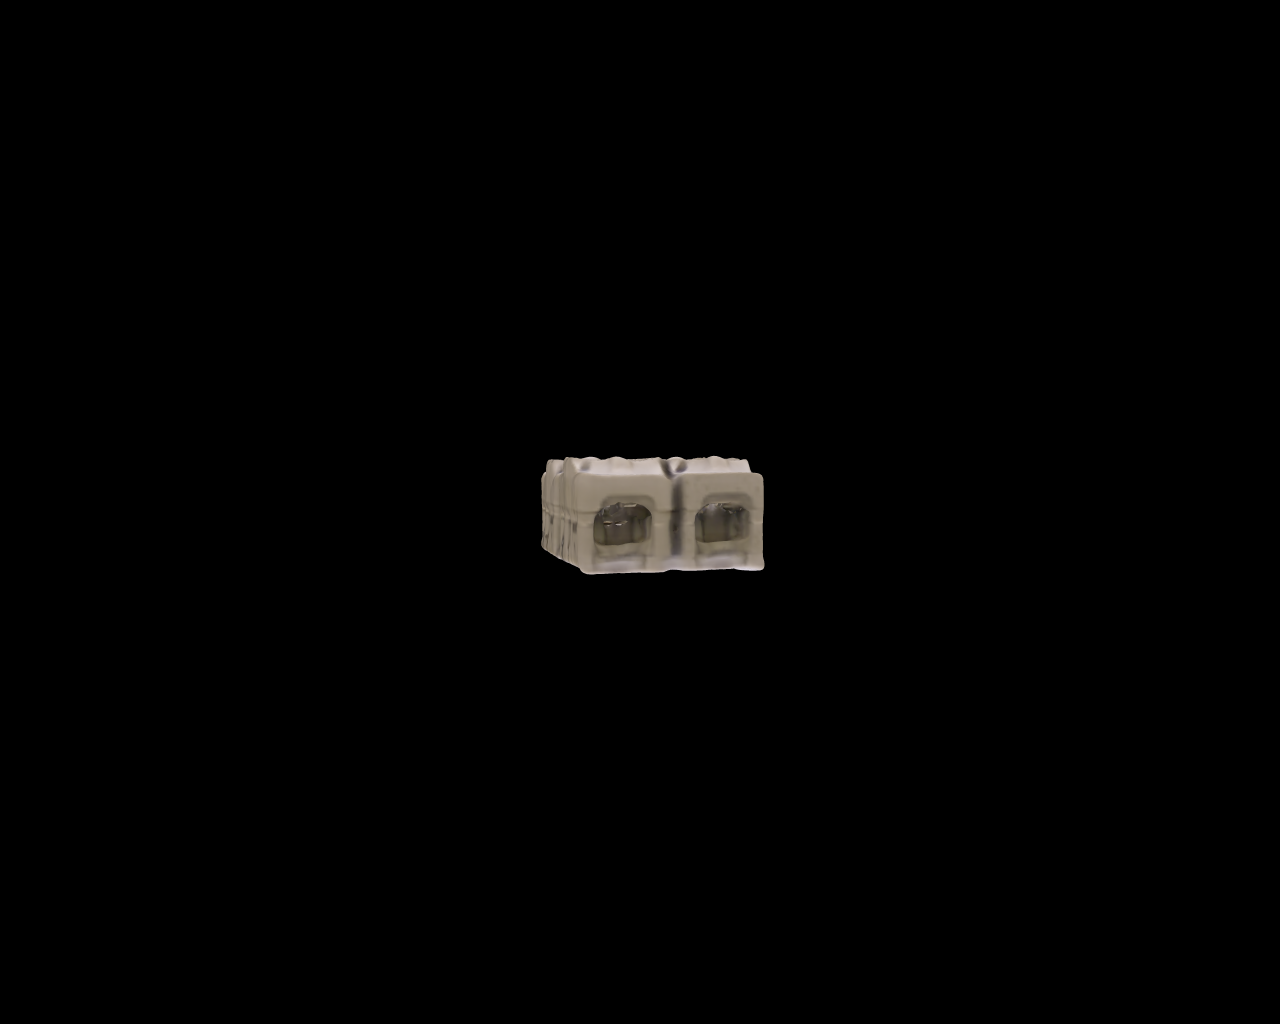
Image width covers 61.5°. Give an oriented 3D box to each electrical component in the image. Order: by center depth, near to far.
[{"bbox_3d":[0.001,-0.003,0.650,0.105,0.060,0.186,-1,3,-11],"label":"electrical component"}]
